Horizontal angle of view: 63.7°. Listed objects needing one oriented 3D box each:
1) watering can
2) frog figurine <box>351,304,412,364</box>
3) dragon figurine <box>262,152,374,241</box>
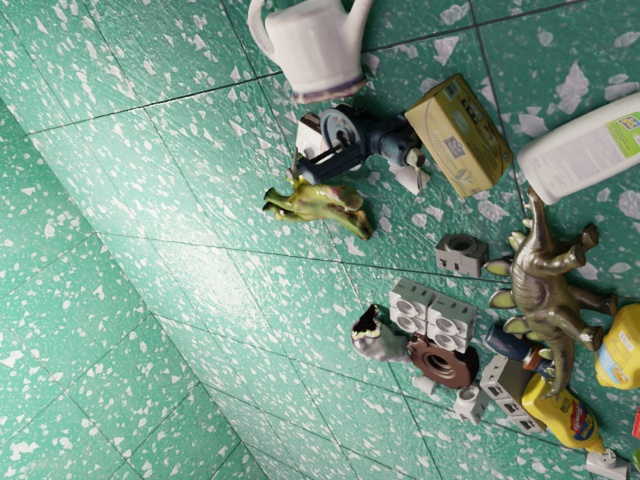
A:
[{"bbox_3d":[0.017,-0.337,0.844,0.348,0.106,0.220,7,132,42],"label":"watering can"},{"bbox_3d":[0.156,0.264,1.318,0.157,0.123,0.139,51,179,-25],"label":"frog figurine"},{"bbox_3d":[0.004,-0.058,1.153,0.243,0.123,0.405,33,166,3],"label":"dragon figurine"}]
